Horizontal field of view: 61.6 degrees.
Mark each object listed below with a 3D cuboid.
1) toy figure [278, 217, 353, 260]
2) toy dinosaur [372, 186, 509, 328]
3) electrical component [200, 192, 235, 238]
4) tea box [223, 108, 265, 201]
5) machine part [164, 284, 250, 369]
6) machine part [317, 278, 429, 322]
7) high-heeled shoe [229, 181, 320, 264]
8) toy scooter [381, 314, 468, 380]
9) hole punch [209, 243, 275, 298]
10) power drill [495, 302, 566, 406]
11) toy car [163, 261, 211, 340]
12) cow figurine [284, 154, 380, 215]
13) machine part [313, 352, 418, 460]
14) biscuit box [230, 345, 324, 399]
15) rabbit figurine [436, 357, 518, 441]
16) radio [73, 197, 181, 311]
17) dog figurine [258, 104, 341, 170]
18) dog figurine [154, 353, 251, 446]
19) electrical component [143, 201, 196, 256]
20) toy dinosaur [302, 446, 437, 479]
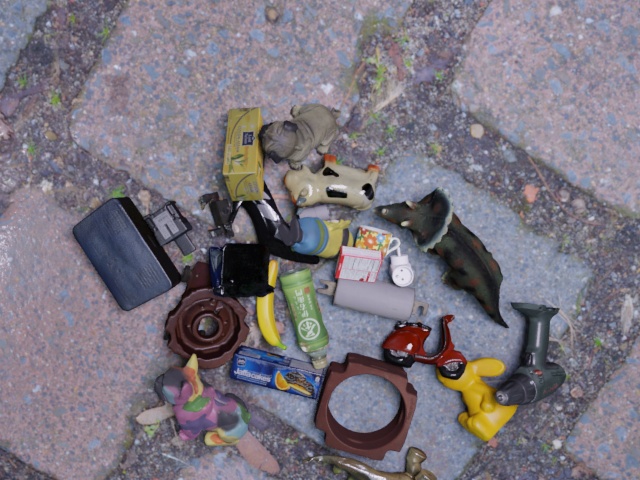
[{"bbox_3d":[-0.005,-0.003,1.112,0.082,0.180,0.089,9,95,39],"label":"toy figure"},{"bbox_3d":[0.291,0.039,1.090,0.131,0.192,0.405,-44,92,7],"label":"toy dinosaur"},{"bbox_3d":[-0.222,-0.053,1.160,0.045,0.078,0.102,-19,102,-24],"label":"electrical component"},{"bbox_3d":[-0.150,-0.174,1.090,0.068,0.098,0.169,-3,62,2],"label":"tea box"},{"bbox_3d":[-0.241,0.183,1.151,0.179,0.056,0.179,-3,101,-16],"label":"machine part"},{"bbox_3d":[0.115,0.122,1.161,0.243,0.079,0.079,12,96,1],"label":"machine part"},{"bbox_3d":[-0.091,-0.053,1.169,0.248,0.086,0.145,30,63,-20],"label":"high-heeled shoe"},{"bbox_3d":[0.231,0.217,1.164,0.184,0.075,0.135,10,73,17],"label":"toy scooter"},{"bbox_3d":[-0.173,0.063,1.134,0.142,0.092,0.115,3,89,-36],"label":"hole punch"},{"bbox_3d":[0.439,0.234,1.116,0.232,0.086,0.207,10,76,-40],"label":"power drill"},{"bbox_3d":[-0.281,0.144,1.187,0.089,0.053,0.202,15,95,-16],"label":"toy car"},{"bbox_3d":[0.020,-0.108,1.122,0.195,0.085,0.127,12,70,-1],"label":"cow figurine"},{"bbox_3d":[0.099,0.362,1.183,0.201,0.087,0.201,16,95,0],"label":"machine part"},{"bbox_3d":[-0.095,0.293,1.194,0.203,0.059,0.062,14,96,1],"label":"biscuit box"},{"bbox_3d":[0.336,0.320,1.161,0.173,0.122,0.162,44,93,16],"label":"rabbit figurine"},{"bbox_3d":[-0.421,0.032,1.172,0.131,0.073,0.229,-32,93,6],"label":"radio"},{"bbox_3d":[-0.032,-0.219,1.073,0.121,0.190,0.172,43,94,-3],"label":"dog figurine"},{"bbox_3d":[-0.243,0.334,1.126,0.192,0.108,0.219,7,135,2],"label":"dog figurine"},{"bbox_3d":[-0.322,-0.019,1.175,0.075,0.048,0.119,-28,93,6],"label":"electrical component"},{"bbox_3d":[0.191,0.575,1.195,0.471,0.105,0.198,34,99,3],"label":"toy dinosaur"}]
